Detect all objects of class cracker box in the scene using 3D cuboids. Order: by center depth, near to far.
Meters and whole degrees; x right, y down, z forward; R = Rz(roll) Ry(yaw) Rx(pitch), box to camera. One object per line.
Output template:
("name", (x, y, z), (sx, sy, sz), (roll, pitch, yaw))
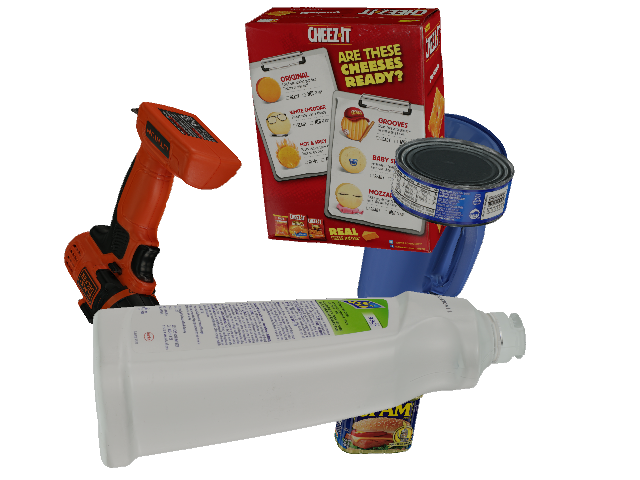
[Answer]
("cracker box", (0.028, -0.102, 0.976), (0.164, 0.214, 0.072), (5, 27, 20))

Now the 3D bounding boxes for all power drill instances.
("power drill", (-0.134, -0.002, 0.857), (0.057, 0.188, 0.185), (11, 25, -43))

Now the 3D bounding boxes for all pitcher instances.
("pitcher", (0.116, -0.007, 1.183), (0.145, 0.243, 0.149), (24, 43, 15))

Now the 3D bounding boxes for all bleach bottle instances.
("bleach bottle", (-0.002, 0.070, 0.615), (0.250, 0.068, 0.102), (-4, 22, -10))

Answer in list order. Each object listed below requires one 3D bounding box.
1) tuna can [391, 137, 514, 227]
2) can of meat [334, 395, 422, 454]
("tuna can", (0.094, -0.043, 0.770), (0.086, 0.034, 0.086), (5, 28, -3))
("can of meat", (0.071, 0.217, 1.333), (0.102, 0.084, 0.057), (2, 22, -14))
